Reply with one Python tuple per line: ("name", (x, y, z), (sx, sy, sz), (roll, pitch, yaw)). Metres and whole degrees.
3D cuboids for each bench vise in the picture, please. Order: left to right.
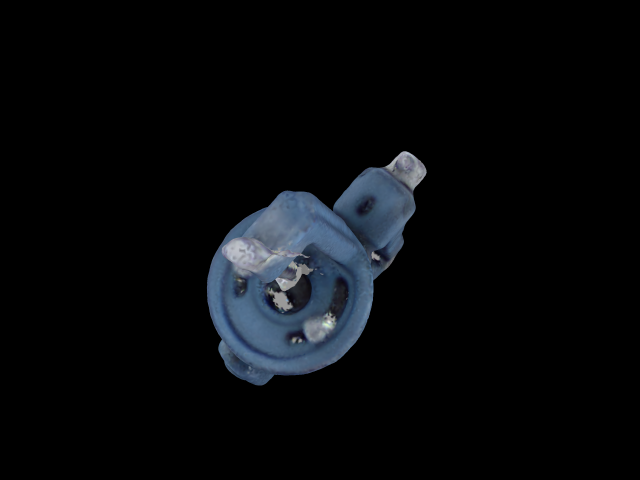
("bench vise", (-0.007, -0.003, 0.402), (0.121, 0.220, 0.207), (23, 71, 9))
